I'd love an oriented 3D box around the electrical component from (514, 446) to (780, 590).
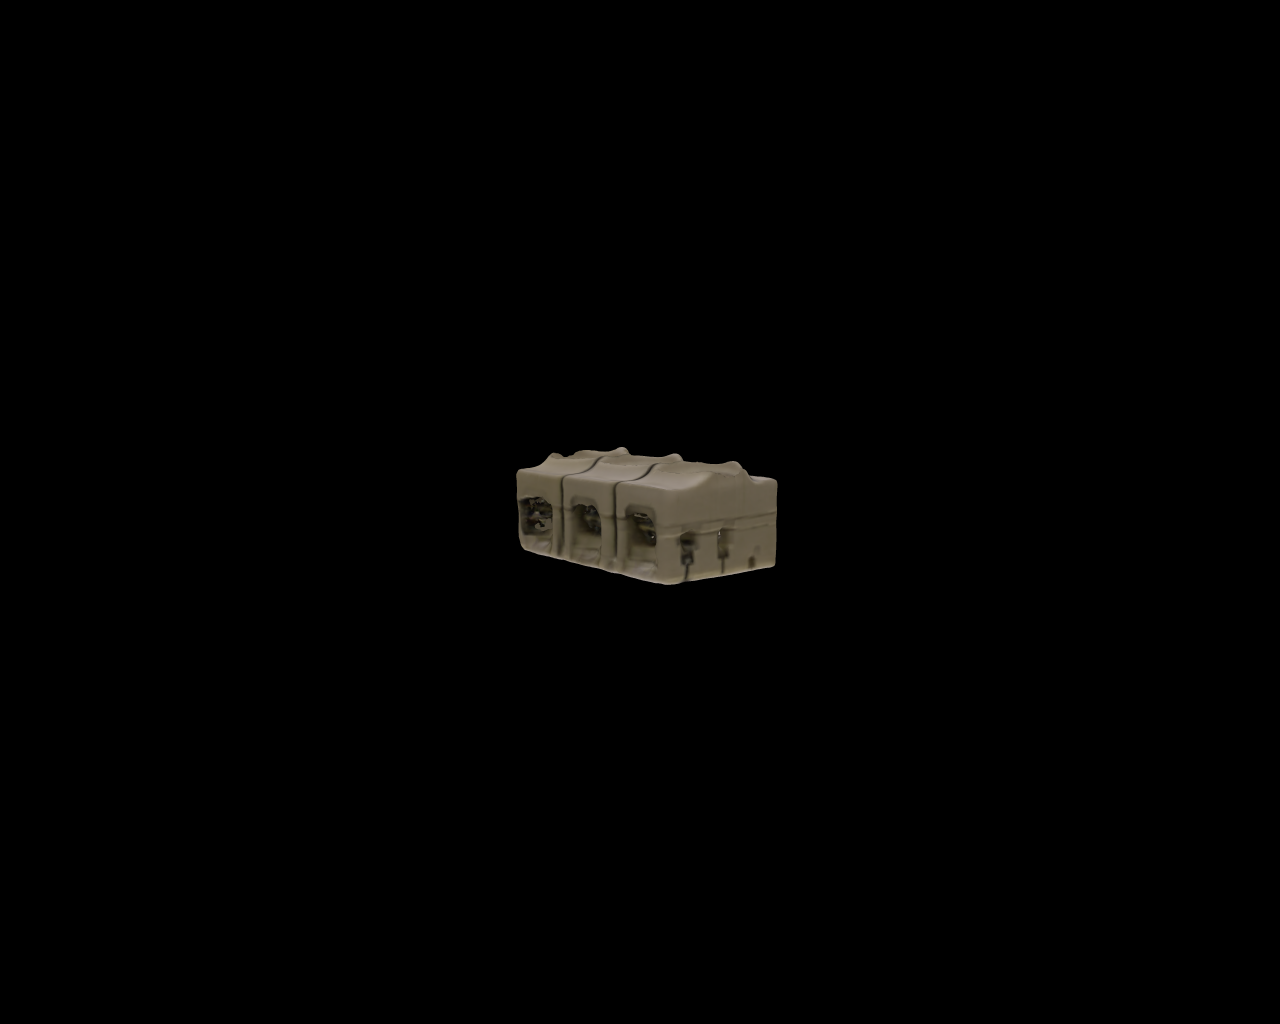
[{"bbox_3d":[0.001,-0.003,0.650,0.090,0.061,0.150,-7,12,-39],"label":"electrical component"}]
